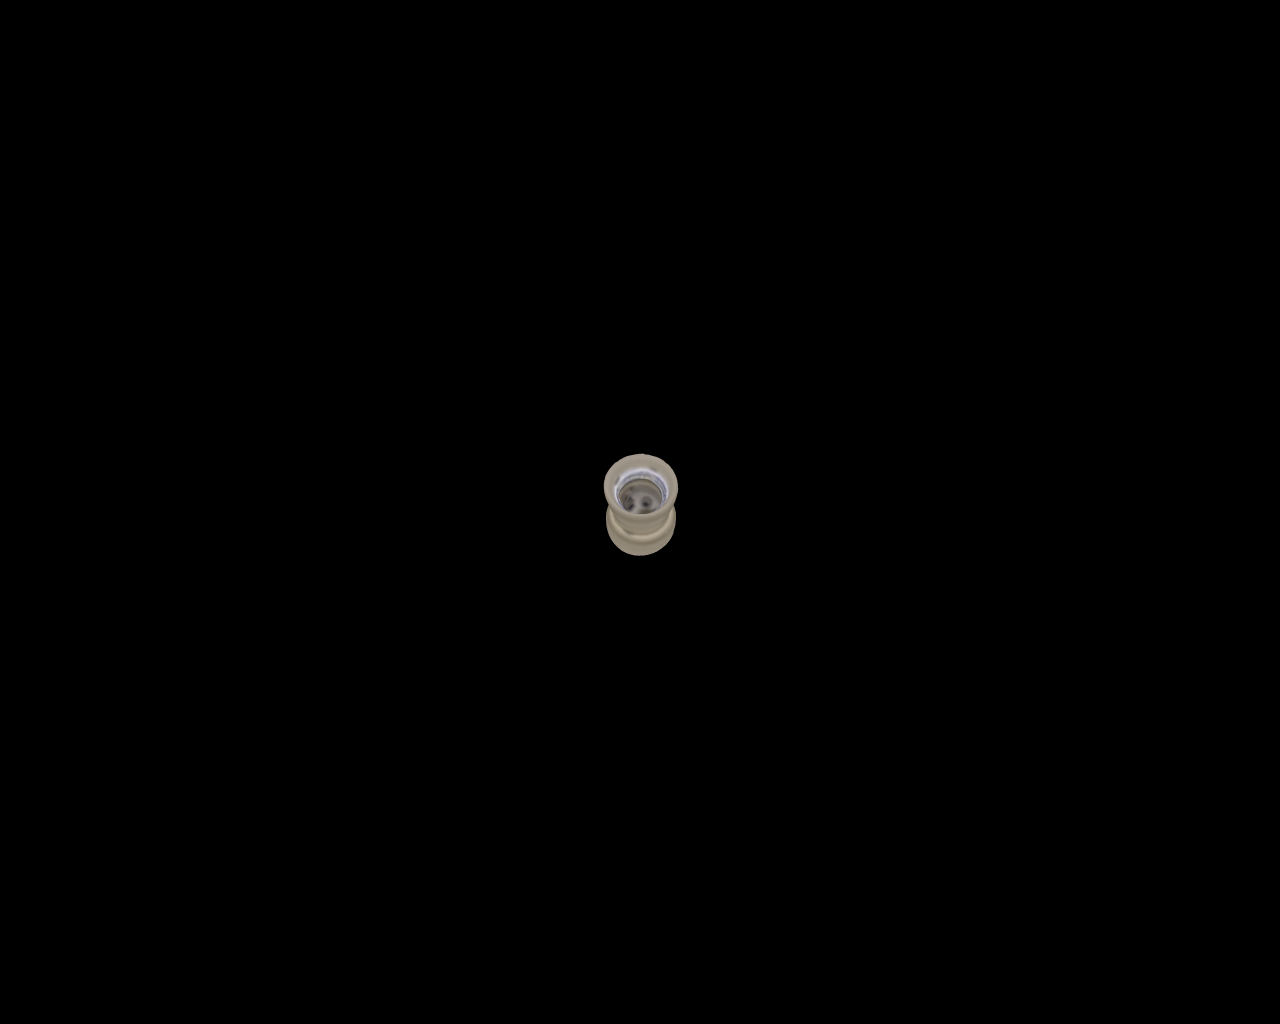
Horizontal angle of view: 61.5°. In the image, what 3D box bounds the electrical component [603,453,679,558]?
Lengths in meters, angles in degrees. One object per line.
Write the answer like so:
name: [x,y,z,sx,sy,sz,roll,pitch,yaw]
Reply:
electrical component: [0.001,-0.003,0.650,0.045,0.045,0.055,0,-30,0]
